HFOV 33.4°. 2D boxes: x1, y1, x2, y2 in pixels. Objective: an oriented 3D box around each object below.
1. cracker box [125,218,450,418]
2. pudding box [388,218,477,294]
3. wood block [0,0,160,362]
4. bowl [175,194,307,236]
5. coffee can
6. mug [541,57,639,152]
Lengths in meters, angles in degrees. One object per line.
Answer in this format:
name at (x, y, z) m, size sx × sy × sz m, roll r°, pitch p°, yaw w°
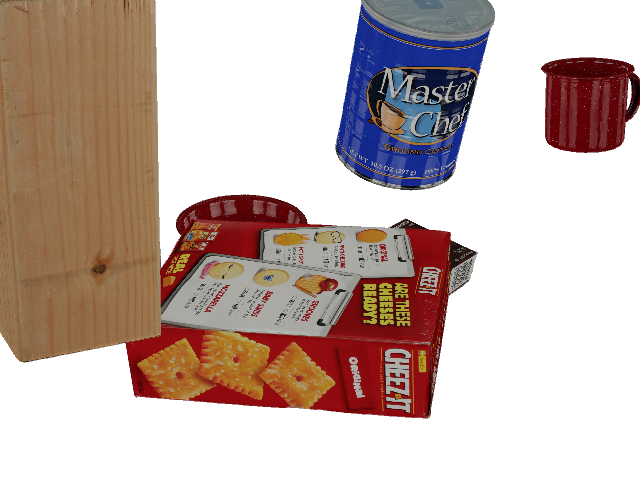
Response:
cracker box at (-0.016, 0.053, 0.793) m, size 0.214 × 0.072 × 0.164 m, roll 3°, pitch 29°, yaw 11°
pudding box at (0.082, 0.027, 1.029) m, size 0.090 × 0.039 × 0.113 m, roll 28°, pitch 35°, yaw 32°
wood block at (-0.151, -0.046, 0.626) m, size 0.090 × 0.206 × 0.090 m, roll -9°, pitch 25°, yaw -27°
bowl at (-0.097, 0.000, 1.319) m, size 0.162 × 0.055 × 0.162 m, roll 1°, pitch 27°, yaw -1°
coffee can at (0.072, -0.126, 0.848) m, size 0.102 × 0.140 × 0.103 m, roll 6°, pitch 37°, yaw -5°
mug at (0.287, -0.143, 1.115) m, size 0.117 × 0.081 × 0.093 m, roll -14°, pitch 24°, yaw -25°
